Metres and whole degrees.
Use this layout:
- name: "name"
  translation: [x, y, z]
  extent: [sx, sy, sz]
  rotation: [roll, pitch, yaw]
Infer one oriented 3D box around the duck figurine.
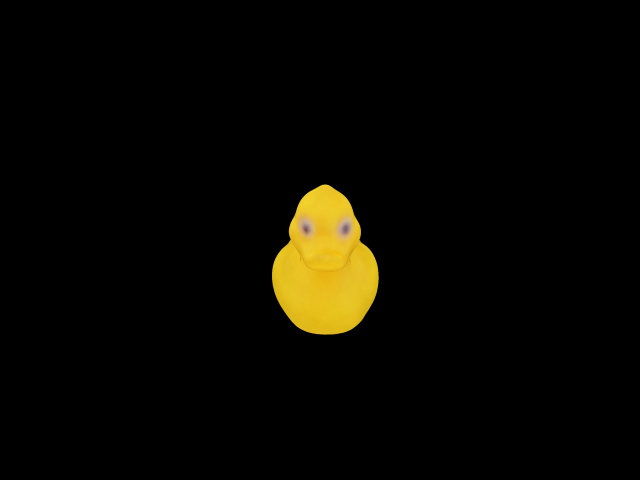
- name: "duck figurine"
  translation: [0.004, 0.001, 0.400]
  extent: [0.077, 0.086, 0.104]
  rotation: [0, 37, 0]
